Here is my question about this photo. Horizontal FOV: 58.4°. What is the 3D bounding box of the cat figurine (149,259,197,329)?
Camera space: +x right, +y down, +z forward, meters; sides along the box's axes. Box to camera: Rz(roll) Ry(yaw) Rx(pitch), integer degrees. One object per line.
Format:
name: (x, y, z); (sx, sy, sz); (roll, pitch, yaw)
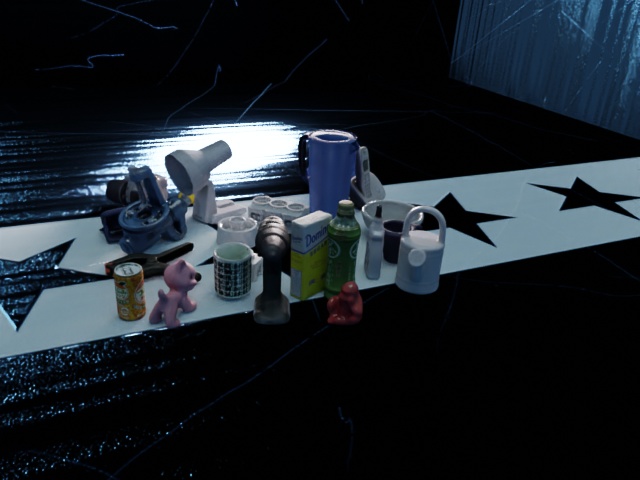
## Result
cat figurine: (-0.289, 0.094, 1.142); (0.067, 0.118, 0.128); (10, 27, 13)

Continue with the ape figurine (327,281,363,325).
ape figurine: (0.056, 0.125, 1.155); (0.076, 0.092, 0.077); (-17, 33, -36)

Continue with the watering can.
watering can: (0.229, 0.019, 1.278); (0.101, 0.194, 0.172); (1, 26, -6)

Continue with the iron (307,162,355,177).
iron: (0.069, -0.257, 1.880); (0.259, 0.141, 0.118); (-19, 34, -38)

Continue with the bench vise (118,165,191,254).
bench vise: (-0.408, -0.092, 1.389); (0.121, 0.220, 0.208); (10, 27, 13)

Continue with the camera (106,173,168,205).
camera: (-0.522, -0.146, 1.619); (0.136, 0.101, 0.143); (10, 27, 13)

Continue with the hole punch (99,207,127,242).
hole punch: (-0.499, -0.054, 1.445); (0.109, 0.091, 0.100); (-10, 29, -25)

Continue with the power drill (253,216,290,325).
power drill: (-0.094, 0.058, 1.139); (0.075, 0.208, 0.229); (1, 26, -6)

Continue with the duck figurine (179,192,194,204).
duck figurine: (-0.365, -0.159, 1.684); (0.105, 0.086, 0.077); (-14, 31, -32)

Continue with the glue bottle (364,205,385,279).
glue bottle: (0.129, 0.000, 1.328); (0.037, 0.173, 0.078); (2, 26, -3)

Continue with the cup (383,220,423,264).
cup: (0.197, 0.007, 1.413); (0.118, 0.095, 0.091); (-10, 29, -26)

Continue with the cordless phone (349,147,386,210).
cordless phone: (0.143, -0.194, 1.713); (0.094, 0.185, 0.148); (15, 28, 22)

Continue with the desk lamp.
desk lamp: (-0.307, -0.157, 1.543); (0.117, 0.214, 0.204); (25, 33, 37)

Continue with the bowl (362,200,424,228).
bowl: (0.191, -0.044, 1.538); (0.167, 0.075, 0.167); (3, 26, -1)
